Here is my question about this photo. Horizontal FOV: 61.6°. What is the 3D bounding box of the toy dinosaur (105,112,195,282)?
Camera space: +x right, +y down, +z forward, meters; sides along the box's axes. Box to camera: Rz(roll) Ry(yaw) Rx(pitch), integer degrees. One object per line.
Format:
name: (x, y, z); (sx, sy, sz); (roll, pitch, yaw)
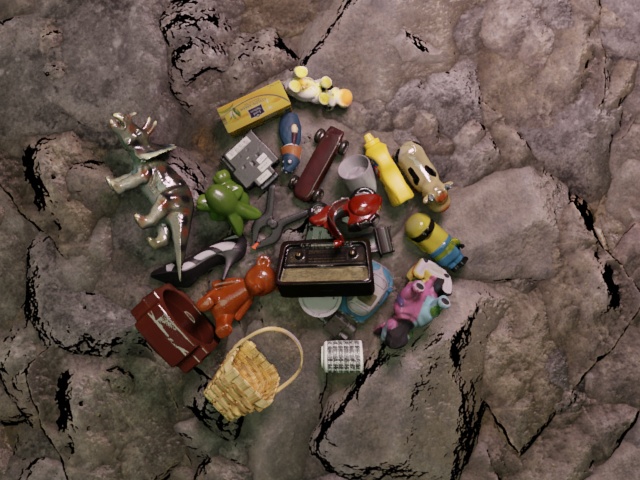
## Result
toy dinosaur: (-0.384, -0.113, 1.310); (0.192, 0.131, 0.404); (-35, 96, -16)

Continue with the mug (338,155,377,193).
mug: (0.093, -0.152, 1.337); (0.081, 0.110, 0.107); (-36, 135, -6)

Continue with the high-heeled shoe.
high-heeled shoe: (-0.307, 0.041, 1.360); (0.249, 0.086, 0.145); (0, 56, 17)

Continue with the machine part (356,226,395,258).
machine part: (0.119, 0.012, 1.367); (0.139, 0.039, 0.084); (-10, 96, -1)

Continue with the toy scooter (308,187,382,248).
toy scooter: (0.067, -0.047, 1.274); (0.184, 0.075, 0.135); (-15, 52, 3)

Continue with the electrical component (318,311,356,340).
electrical component: (0.042, 0.212, 1.365); (0.094, 0.021, 0.063); (38, 121, 0)

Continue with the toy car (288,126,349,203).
toy car: (-0.001, -0.188, 1.354); (0.089, 0.053, 0.202); (28, 90, 19)

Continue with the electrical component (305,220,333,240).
electrical component: (-0.003, -0.004, 1.362); (0.075, 0.048, 0.119); (11, 90, 0)

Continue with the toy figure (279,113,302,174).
toy figure: (-0.073, -0.239, 1.339); (0.058, 0.064, 0.154); (-3, 80, 1)

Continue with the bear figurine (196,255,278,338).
bear figurine: (-0.187, 0.134, 1.327); (0.196, 0.132, 0.120); (-28, 104, 6)

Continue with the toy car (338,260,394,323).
toy car: (0.114, 0.129, 1.338); (0.109, 0.103, 0.161); (34, 89, 0)

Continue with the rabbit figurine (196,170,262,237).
rabbit figurine: (-0.229, -0.082, 1.297); (0.121, 0.170, 0.159); (-44, 91, 1)

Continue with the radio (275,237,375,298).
radio: (0.015, 0.066, 1.289); (0.230, 0.073, 0.131); (-1, 55, 7)

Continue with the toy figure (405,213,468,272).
toy figure: (0.291, 0.004, 1.342); (0.180, 0.089, 0.082); (44, 84, 1)

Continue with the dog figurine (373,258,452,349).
dog figurine: (0.225, 0.173, 1.345); (0.108, 0.191, 0.219); (31, 125, -4)

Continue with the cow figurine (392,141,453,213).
cow figurine: (0.258, -0.155, 1.319); (0.085, 0.127, 0.195); (-32, 89, 4)

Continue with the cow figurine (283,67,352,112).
cow figurine: (-0.007, -0.365, 1.339); (0.167, 0.098, 0.068); (18, 85, -19)

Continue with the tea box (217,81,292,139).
tea box: (-0.159, -0.320, 1.328); (0.170, 0.098, 0.068); (-24, 92, -1)

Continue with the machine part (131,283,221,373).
machine part: (-0.344, 0.209, 1.288); (0.087, 0.201, 0.201); (-43, 92, 3)

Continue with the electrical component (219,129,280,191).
electrical component: (-0.168, -0.191, 1.351); (0.115, 0.058, 0.134); (-41, 92, 3)
